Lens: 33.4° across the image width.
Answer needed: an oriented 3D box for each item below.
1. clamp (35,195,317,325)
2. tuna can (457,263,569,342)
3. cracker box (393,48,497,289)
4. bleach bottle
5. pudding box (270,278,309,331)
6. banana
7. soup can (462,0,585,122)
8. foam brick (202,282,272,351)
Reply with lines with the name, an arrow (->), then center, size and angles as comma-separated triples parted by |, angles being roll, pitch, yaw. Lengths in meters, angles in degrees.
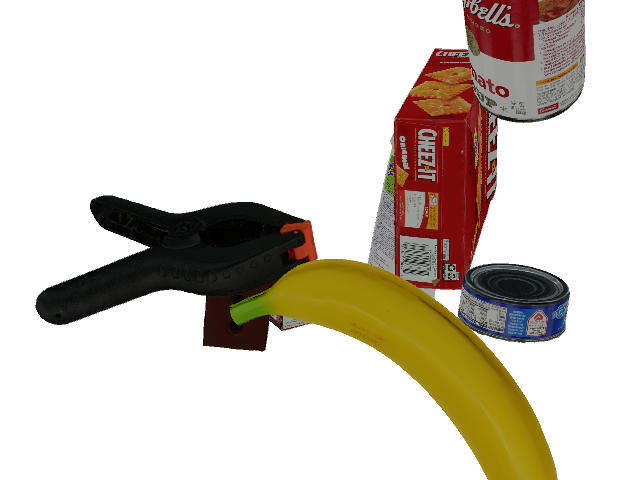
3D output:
clamp -> -0.091, 0.012, 0.665 | 0.172, 0.039, 0.120 | 0, 42, 21
tuna can -> 0.154, 0.048, 0.849 | 0.086, 0.034, 0.086 | 3, 20, -1
cracker box -> 0.123, -0.074, 1.008 | 0.072, 0.164, 0.213 | 5, 27, 15
bleach bottle -> 0.107, -0.042, 1.225 | 0.068, 0.251, 0.103 | -1, 22, -24
pudding box -> -0.026, 0.078, 1.442 | 0.113, 0.039, 0.090 | -15, 26, -28
banana -> 0.052, 0.066, 0.534 | 0.198, 0.070, 0.037 | 36, 26, 5
soup can -> 0.116, -0.125, 0.604 | 0.068, 0.068, 0.102 | 0, -37, 14
foam brick -> -0.065, 0.044, 0.871 | 0.053, 0.078, 0.051 | 5, 14, 0
